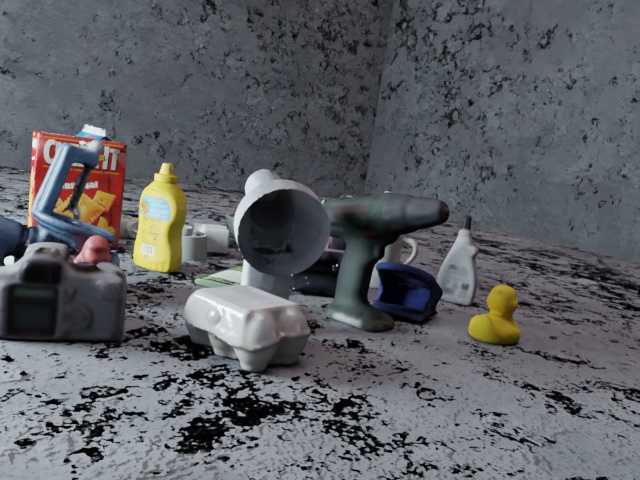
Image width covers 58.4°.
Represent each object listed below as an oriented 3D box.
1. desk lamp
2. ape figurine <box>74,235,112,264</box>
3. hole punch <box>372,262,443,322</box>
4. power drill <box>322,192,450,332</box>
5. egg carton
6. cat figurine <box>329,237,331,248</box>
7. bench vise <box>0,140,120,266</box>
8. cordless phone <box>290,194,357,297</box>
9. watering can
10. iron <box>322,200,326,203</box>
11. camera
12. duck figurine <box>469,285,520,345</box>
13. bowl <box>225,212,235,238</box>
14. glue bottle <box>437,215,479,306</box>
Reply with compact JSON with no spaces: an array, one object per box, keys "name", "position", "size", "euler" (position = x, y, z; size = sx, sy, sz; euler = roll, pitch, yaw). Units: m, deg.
[{"name":"desk lamp","position":[-0.074,0.013,0.787],"size":[0.118,0.213,0.202],"euler":[5,9,-19]},{"name":"ape figurine","position":[-0.312,0.039,0.789],"size":[0.078,0.092,0.076],"euler":[4,9,-25]},{"name":"hole punch","position":[0.148,0.082,0.972],"size":[0.108,0.091,0.101],"euler":[13,9,27]},{"name":"power drill","position":[0.080,0.026,0.873],"size":[0.228,0.208,0.076],"euler":[15,10,38]},{"name":"egg carton","position":[-0.090,0.100,0.679],"size":[0.149,0.069,0.108],"euler":[15,11,40]},{"name":"cat figurine","position":[0.034,0.002,1.312],"size":[0.128,0.118,0.067],"euler":[4,9,-27]},{"name":"bench vise","position":[-0.378,-0.038,0.804],"size":[0.121,0.220,0.208],"euler":[15,10,37]},{"name":"cordless phone","position":[0.010,0.004,1.038],"size":[0.148,0.185,0.094],"euler":[6,8,-15]},{"name":"watering can","position":[0.114,-0.005,1.171],"size":[0.173,0.194,0.101],"euler":[8,8,-2]},{"name":"iron","position":[-0.025,-0.049,1.525],"size":[0.119,0.141,0.258],"euler":[6,8,-15]},{"name":"camera","position":[-0.304,0.052,0.681],"size":[0.143,0.101,0.136],"euler":[6,9,-19]},{"name":"duck figurine","position":[0.281,0.114,0.903],"size":[0.077,0.086,0.105],"euler":[16,11,41]},{"name":"bowl","position":[-0.154,-0.020,1.423],"size":[0.167,0.075,0.167],"euler":[8,8,-1]},{"name":"glue bottle","position":[0.276,0.037,1.120],"size":[0.078,0.173,0.037],"euler":[12,9,22]}]
